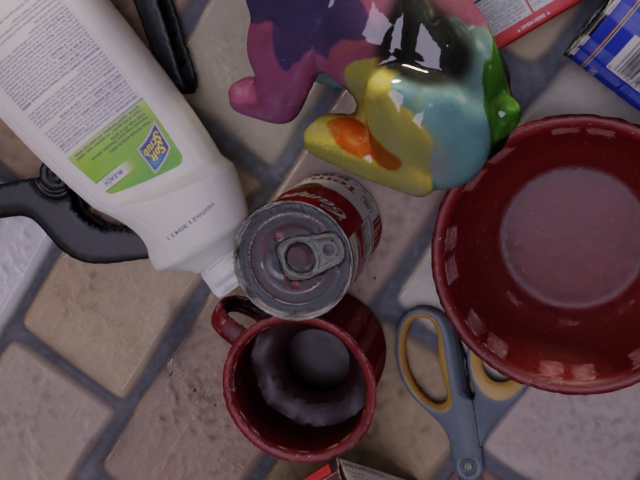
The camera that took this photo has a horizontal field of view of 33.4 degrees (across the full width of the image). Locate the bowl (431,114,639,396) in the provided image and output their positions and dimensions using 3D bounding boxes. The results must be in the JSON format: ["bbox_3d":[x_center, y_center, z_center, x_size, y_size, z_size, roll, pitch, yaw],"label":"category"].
[{"bbox_3d":[0.148,0.005,0.619,0.162,0.055,0.162,3,103,12],"label":"bowl"}]

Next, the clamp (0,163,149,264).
[{"bbox_3d":[-0.167,-0.055,0.689,0.210,0.036,0.164,20,100,5],"label":"clamp"}]

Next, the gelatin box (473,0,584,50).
[{"bbox_3d":[0.102,-0.160,0.605,0.073,0.030,0.089,-29,95,19],"label":"gelatin box"}]

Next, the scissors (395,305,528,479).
[{"bbox_3d":[0.110,0.130,0.677,0.096,0.016,0.202,-20,98,17],"label":"scissors"}]

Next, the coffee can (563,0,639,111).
[{"bbox_3d":[0.214,-0.095,0.555,0.140,0.102,0.103,38,108,2],"label":"coffee can"}]

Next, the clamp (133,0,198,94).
[{"bbox_3d":[-0.107,-0.174,0.647,0.171,0.039,0.120,35,103,7],"label":"clamp"}]

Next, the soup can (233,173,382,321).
[{"bbox_3d":[-0.004,0.001,0.629,0.068,0.102,0.068,3,104,13],"label":"soup can"}]

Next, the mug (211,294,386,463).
[{"bbox_3d":[-0.014,0.072,0.658,0.117,0.081,0.093,31,108,4],"label":"mug"}]

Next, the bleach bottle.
[{"bbox_3d":[-0.131,-0.068,0.637,0.103,0.068,0.251,-37,93,13],"label":"bleach bottle"}]

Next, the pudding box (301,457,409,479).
[{"bbox_3d":[0.011,0.179,0.665,0.090,0.113,0.039,-35,57,19],"label":"pudding box"}]
